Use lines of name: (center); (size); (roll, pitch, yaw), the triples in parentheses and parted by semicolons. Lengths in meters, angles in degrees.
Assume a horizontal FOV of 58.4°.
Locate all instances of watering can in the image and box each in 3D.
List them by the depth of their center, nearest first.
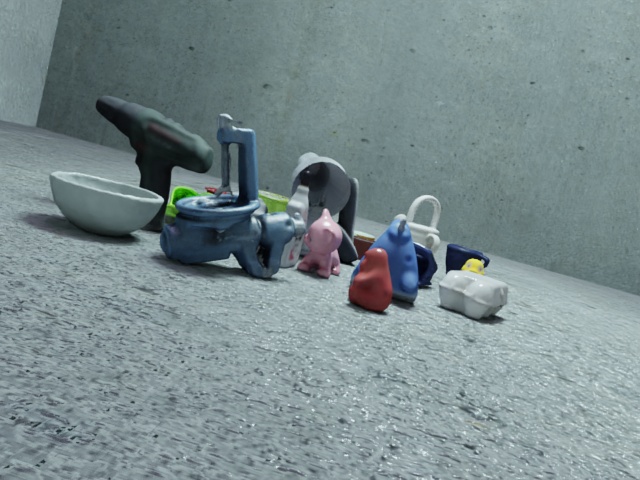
watering can: (0.237, -0.018, 1.418); (0.172, 0.194, 0.101); (20, 8, 39)

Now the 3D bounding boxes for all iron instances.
iron: (0.131, 0.023, 1.050); (0.118, 0.141, 0.258); (16, 6, 4)

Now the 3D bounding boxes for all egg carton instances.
egg carton: (0.287, 0.101, 1.067); (0.107, 0.069, 0.151); (19, 7, 30)

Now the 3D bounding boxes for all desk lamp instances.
desk lamp: (-0.028, -0.076, 1.195); (0.118, 0.213, 0.203); (13, 7, -17)

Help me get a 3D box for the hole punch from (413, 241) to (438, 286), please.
hole punch: (0.195, 0.045, 1.234); (0.108, 0.091, 0.101); (19, 7, 27)

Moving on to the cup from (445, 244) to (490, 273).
cup: (0.355, 0.068, 1.402); (0.092, 0.095, 0.117); (9, 9, -44)

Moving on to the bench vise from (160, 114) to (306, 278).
bench vise: (-0.118, -0.064, 0.849); (0.121, 0.220, 0.208); (21, 8, 41)

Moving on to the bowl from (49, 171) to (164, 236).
bowl: (-0.328, -0.049, 0.873); (0.167, 0.075, 0.167); (15, 6, -1)

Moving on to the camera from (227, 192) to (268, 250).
camera: (-0.178, -0.046, 1.090); (0.137, 0.101, 0.143); (13, 7, -22)

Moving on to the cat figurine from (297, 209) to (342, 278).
cat figurine: (0.009, 0.004, 1.031); (0.067, 0.118, 0.128); (17, 7, 13)

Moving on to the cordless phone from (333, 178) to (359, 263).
cordless phone: (0.051, -0.050, 1.287); (0.094, 0.185, 0.147); (13, 7, -17)

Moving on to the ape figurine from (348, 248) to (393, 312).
ape figurine: (0.077, 0.056, 0.858); (0.075, 0.092, 0.078); (20, 8, 38)

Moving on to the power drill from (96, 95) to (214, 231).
power drill: (-0.311, -0.131, 1.017); (0.229, 0.208, 0.076); (16, 6, 5)

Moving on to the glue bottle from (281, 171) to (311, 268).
glue bottle: (-0.044, -0.038, 1.017); (0.037, 0.173, 0.078); (17, 7, 11)

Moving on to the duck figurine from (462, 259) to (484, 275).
duck figurine: (0.328, 0.083, 1.246); (0.077, 0.086, 0.105); (17, 7, 14)
